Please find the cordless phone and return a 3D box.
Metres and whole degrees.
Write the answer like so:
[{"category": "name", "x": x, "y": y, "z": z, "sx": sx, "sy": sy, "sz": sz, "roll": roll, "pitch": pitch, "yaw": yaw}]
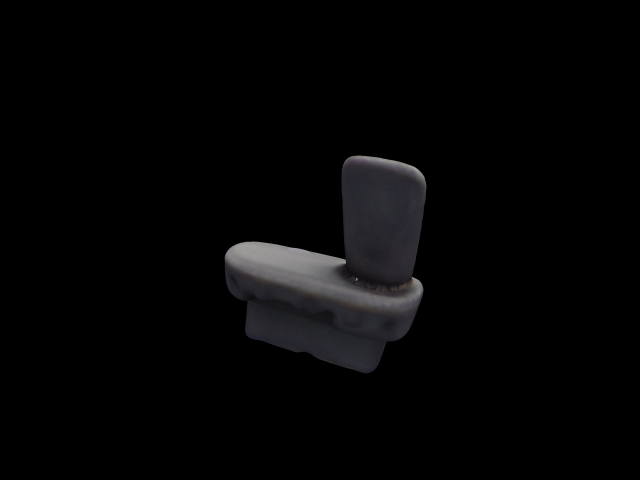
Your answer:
[{"category": "cordless phone", "x": 0.004, "y": 0.001, "z": 0.400, "sx": 0.147, "sy": 0.185, "sz": 0.094, "roll": 11, "pitch": 51, "yaw": 9}]
